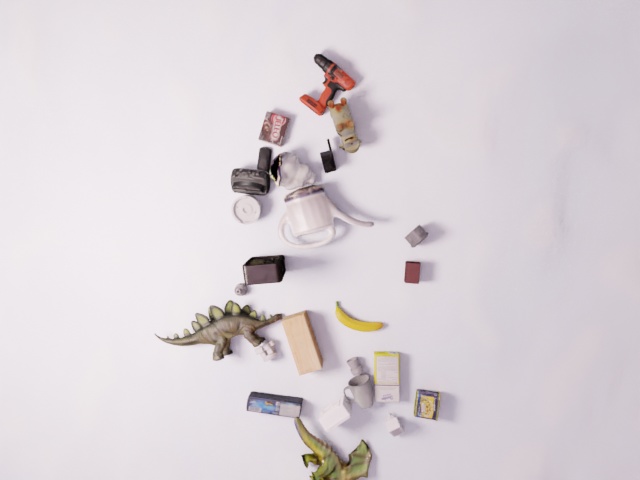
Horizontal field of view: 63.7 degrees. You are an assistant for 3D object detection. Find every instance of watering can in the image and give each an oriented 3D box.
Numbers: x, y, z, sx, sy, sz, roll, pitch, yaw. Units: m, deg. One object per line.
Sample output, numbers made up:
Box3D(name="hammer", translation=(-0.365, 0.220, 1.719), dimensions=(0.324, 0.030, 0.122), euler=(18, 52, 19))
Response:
Box3D(name="watering can", translation=(0.006, -0.094, 1.870), dimensions=(0.347, 0.104, 0.225), euler=(-15, 89, 5))

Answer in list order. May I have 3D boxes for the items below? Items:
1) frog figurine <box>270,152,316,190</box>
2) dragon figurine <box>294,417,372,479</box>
Box3D(name="frog figurine", translation=(-0.098, -0.253, 1.895), dimensions=(0.159, 0.122, 0.138), euler=(0, 82, -32))
Box3D(name="dragon figurine", translation=(0.069, 0.808, 1.888), dimensions=(0.244, 0.122, 0.409), euler=(-17, 93, -16))
